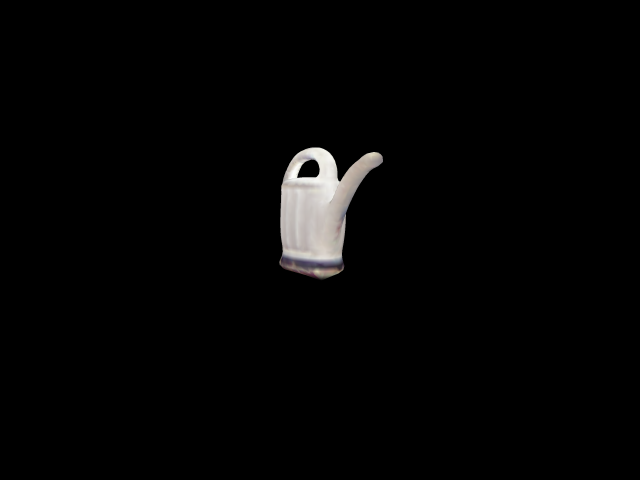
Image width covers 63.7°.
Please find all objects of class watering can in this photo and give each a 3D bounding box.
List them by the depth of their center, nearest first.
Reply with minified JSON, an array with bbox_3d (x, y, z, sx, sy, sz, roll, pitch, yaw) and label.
[{"bbox_3d":[0.003,-0.043,0.850,0.104,0.223,0.348,-2,6,-23],"label":"watering can"}]
